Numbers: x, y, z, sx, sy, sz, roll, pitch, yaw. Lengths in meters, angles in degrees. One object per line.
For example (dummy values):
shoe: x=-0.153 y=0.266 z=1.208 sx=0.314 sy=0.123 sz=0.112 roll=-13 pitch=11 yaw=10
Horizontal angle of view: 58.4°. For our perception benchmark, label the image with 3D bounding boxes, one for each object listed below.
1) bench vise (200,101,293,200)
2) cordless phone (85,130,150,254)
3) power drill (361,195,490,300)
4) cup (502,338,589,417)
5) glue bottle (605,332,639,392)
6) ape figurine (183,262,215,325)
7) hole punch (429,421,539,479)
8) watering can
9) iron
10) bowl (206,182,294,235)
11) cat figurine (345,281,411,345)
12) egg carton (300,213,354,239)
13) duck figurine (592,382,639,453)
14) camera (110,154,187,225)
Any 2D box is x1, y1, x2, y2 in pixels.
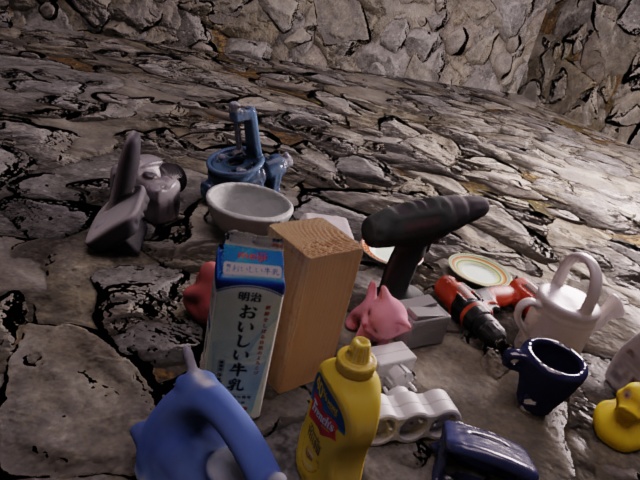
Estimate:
bench vise: x=-0.152 y=-0.189 z=1.212 sx=0.121 sy=0.220 sz=0.208 roll=27 pitch=30 yaw=25
cordless phone: x=-0.333 y=-0.082 z=0.957 sx=0.094 sy=0.185 sz=0.147 roll=5 pitch=28 yaw=-15
power drill: x=0.166 y=0.019 z=0.967 sx=0.230 sy=0.208 sz=0.075 roll=-2 pitch=30 yaw=-28
cup: x=0.304 y=0.198 z=0.809 sx=0.118 sy=0.095 sz=0.091 roll=10 pitch=27 yaw=-6
glue bottle: x=0.502 y=0.167 z=0.874 sx=0.037 sy=0.173 sz=0.078 roll=5 pitch=28 yaw=-16
ape figurine: x=-0.161 y=0.073 z=0.841 sx=0.078 sy=0.092 sz=0.076 roll=5 pitch=28 yaw=-16
hole punch: x=0.185 y=0.250 z=0.658 sx=0.108 sy=0.091 sz=0.101 roll=18 pitch=27 yaw=9
watering can: x=0.398 y=0.109 z=0.916 sx=0.173 sy=0.194 sz=0.100 roll=-5 pitch=32 yaw=-32
iron: x=-0.077 y=0.220 z=0.536 sx=0.119 sy=0.141 sz=0.257 roll=-12 pitch=36 yaw=-41
bowl: x=-0.139 y=-0.045 z=1.101 sx=0.167 sy=0.075 sz=0.167 roll=11 pitch=27 yaw=-5
cat figurine: x=0.088 y=0.112 z=0.852 sx=0.067 sy=0.118 sz=0.127 roll=6 pitch=27 yaw=-14
egg carton: x=0.010 y=0.004 z=1.080 sx=0.107 sy=0.069 sz=0.150 roll=7 pitch=27 yaw=-13
duck figurine: x=0.438 y=0.237 z=0.806 sx=0.077 sy=0.086 sz=0.105 roll=31 pitch=32 yaw=32
camera: x=-0.317 y=-0.113 z=1.121 sx=0.142 sy=0.101 sz=0.137 roll=27 pitch=29 yaw=25
